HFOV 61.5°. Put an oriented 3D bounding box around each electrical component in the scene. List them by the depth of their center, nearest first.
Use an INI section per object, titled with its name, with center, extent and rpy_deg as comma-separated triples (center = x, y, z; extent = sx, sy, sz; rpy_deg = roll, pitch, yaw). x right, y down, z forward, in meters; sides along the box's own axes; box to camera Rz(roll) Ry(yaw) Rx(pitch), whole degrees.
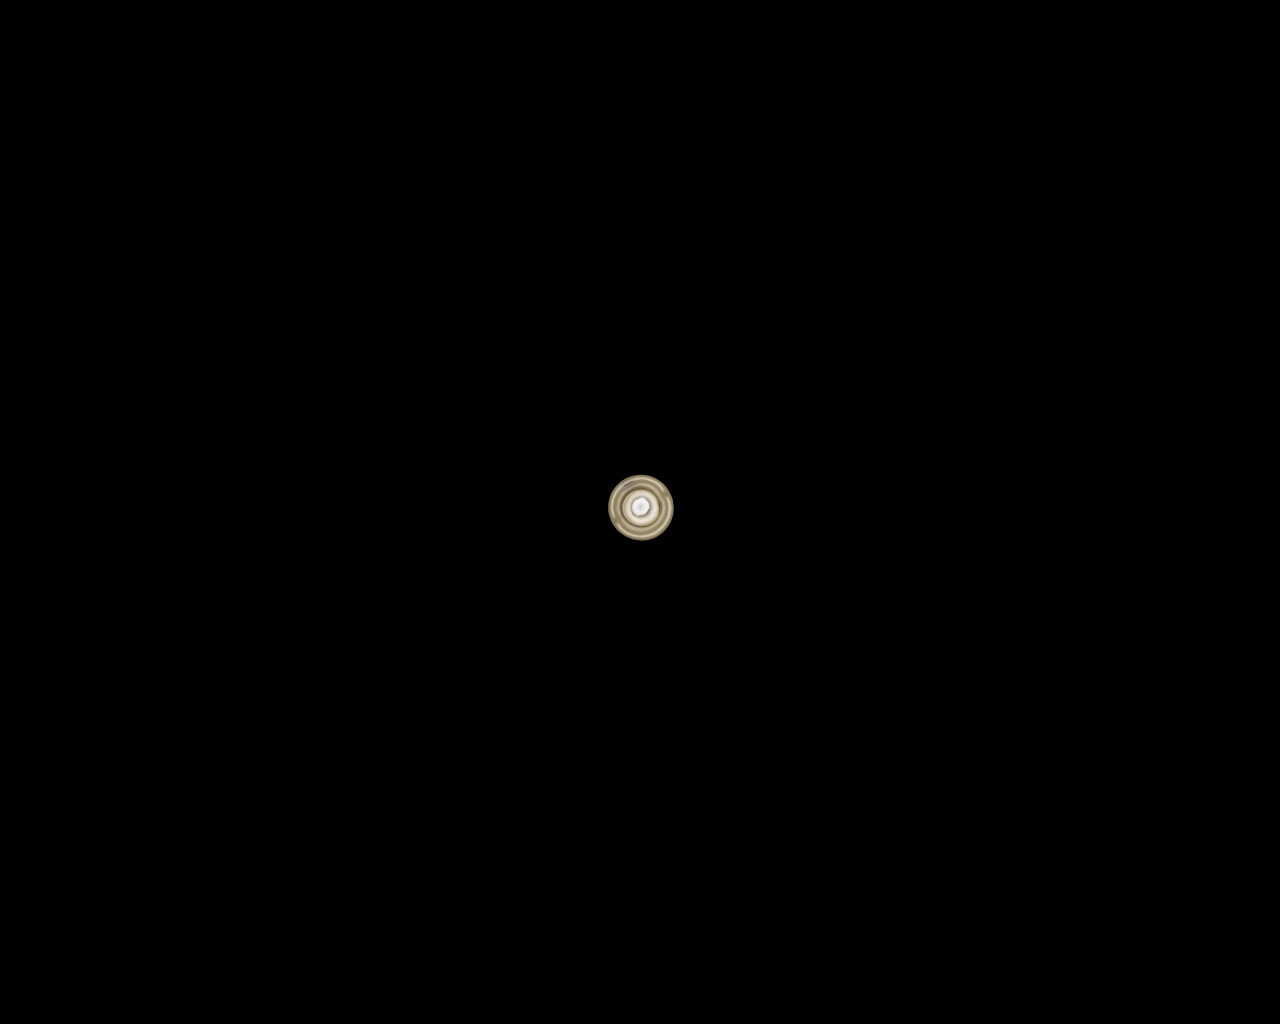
[electrical component]
center = 0.001, -0.003, 0.650
extent = 0.040, 0.040, 0.078
rpy_deg = 0, 0, 0
